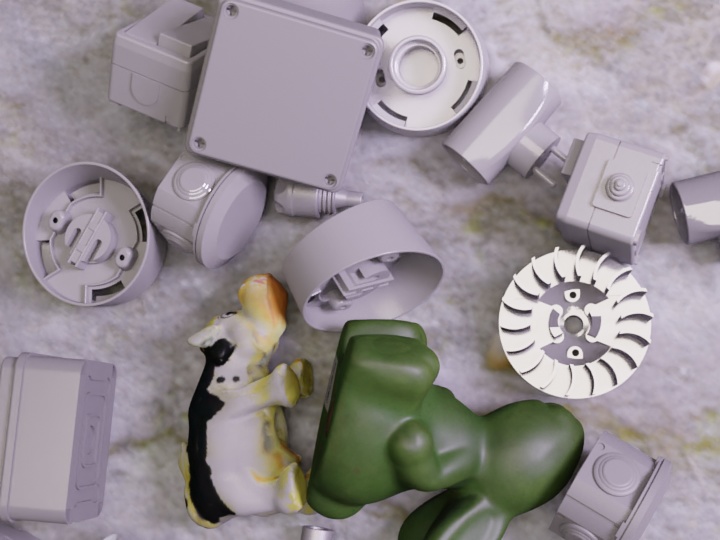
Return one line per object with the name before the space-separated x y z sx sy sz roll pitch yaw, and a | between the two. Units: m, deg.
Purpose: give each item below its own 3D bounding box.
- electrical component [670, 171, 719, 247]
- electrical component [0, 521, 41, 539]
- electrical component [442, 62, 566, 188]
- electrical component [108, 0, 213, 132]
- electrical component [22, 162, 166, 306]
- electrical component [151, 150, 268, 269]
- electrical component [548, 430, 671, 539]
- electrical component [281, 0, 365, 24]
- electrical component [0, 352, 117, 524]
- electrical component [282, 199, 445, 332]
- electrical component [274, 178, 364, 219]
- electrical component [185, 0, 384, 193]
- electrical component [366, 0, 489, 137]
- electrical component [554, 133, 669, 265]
electrical component | 0.254 -0.029 0.713 0.077 0.044 0.079 -14 80 6
electrical component | -0.274 0.256 0.745 0.089 0.062 0.150 27 87 12
electrical component | 0.111 -0.090 0.744 0.079 0.044 0.077 42 90 12
electrical component | -0.127 -0.152 0.767 0.062 0.096 0.061 23 125 11
electrical component | -0.190 -0.022 0.771 0.099 0.064 0.099 -1 81 9
electrical component | -0.104 -0.045 0.753 0.051 0.080 0.080 27 87 16
electrical component | 0.160 0.146 0.685 0.051 0.080 0.080 30 87 17
electrical component | -0.046 -0.201 0.767 0.099 0.064 0.099 -1 51 1
electrical component | -0.214 0.116 0.748 0.057 0.078 0.113 4 83 6
electrical component | 0.000 0.000 0.724 0.099 0.099 0.064 -33 73 3
electrical component | -0.028 -0.053 0.765 0.061 0.035 0.035 7 83 7
electrical component | -0.050 -0.120 0.716 0.109 0.056 0.108 15 110 -5
electrical component | 0.042 -0.144 0.765 0.099 0.064 0.099 1 96 6
electrical component | 0.162 -0.048 0.703 0.061 0.096 0.061 20 86 17
